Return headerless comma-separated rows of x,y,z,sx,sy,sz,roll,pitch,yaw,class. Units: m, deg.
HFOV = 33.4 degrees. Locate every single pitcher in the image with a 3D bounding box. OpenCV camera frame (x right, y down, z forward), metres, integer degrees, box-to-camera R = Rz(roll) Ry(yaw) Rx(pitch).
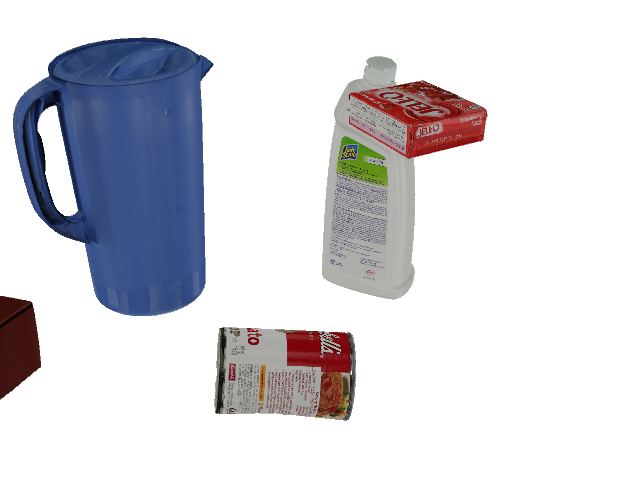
-0.177,-0.053,0.978,0.149,0.243,0.145,3,28,9,pitcher

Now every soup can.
-0.028,0.102,0.819,0.102,0.068,0.068,3,0,-7,soup can

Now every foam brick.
-0.233,0.076,0.715,0.053,0.051,0.078,9,28,24,foam brick

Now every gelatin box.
0.075,-0.098,0.841,0.073,0.030,0.089,-14,29,-27,gelatin box

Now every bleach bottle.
0.058,-0.065,1.097,0.103,0.251,0.068,15,34,15,bleach bottle
